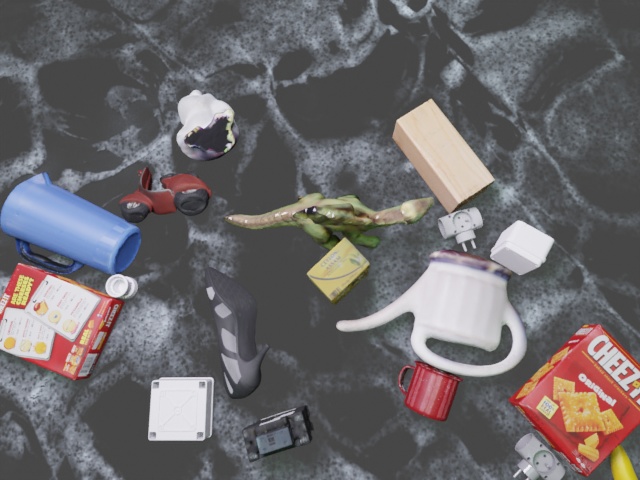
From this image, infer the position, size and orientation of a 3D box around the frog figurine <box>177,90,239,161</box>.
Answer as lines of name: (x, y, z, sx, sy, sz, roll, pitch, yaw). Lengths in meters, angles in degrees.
frog figurine: (-0.250, -0.245, 1.103, 0.137, 0.121, 0.162, -48, 43, 1)

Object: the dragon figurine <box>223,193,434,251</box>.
dragon figurine: (0.003, -0.048, 0.960, 0.410, 0.241, 0.123, -2, 83, 1)

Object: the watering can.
watering can: (0.221, 0.123, 0.967, 0.348, 0.103, 0.227, 15, 76, 4)
